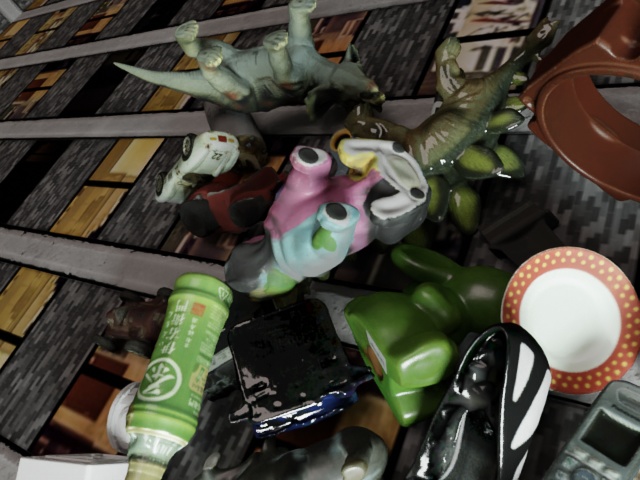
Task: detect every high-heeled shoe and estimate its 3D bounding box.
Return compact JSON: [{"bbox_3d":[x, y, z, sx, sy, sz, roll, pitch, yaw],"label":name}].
[{"bbox_3d":[0.099,0.181,0.416,0.086,0.145,0.249,26,68,43],"label":"high-heeled shoe"}]

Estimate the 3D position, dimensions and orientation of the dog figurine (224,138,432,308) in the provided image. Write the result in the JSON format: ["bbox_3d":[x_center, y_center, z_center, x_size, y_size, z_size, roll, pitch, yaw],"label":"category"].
[{"bbox_3d":[-0.001,-0.002,0.589,0.191,0.219,0.108,-12,62,-32],"label":"dog figurine"}]

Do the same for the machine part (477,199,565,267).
[{"bbox_3d":[0.228,0.013,0.556,0.084,0.039,0.139,-26,44,3],"label":"machine part"}]

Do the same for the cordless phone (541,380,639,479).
[{"bbox_3d":[0.224,0.199,0.376,0.147,0.088,0.184,27,66,42],"label":"cordless phone"}]

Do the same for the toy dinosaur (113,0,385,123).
[{"bbox_3d":[-0.094,-0.252,0.836,0.405,0.192,0.131,-1,58,18],"label":"toy dinosaur"}]

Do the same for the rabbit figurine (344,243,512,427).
[{"bbox_3d":[0.122,0.079,0.534,0.170,0.121,0.159,-22,36,-12],"label":"rabbit figurine"}]

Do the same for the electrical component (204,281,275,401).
[{"bbox_3d":[-0.108,0.112,0.658,0.115,0.058,0.134,-29,45,4],"label":"electrical component"}]

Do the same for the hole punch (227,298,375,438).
[{"bbox_3d":[-0.026,0.139,0.551,0.142,0.092,0.116,-15,48,-9],"label":"hole punch"}]

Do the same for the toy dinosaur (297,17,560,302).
[{"bbox_3d":[0.112,-0.086,0.652,0.471,0.105,0.199,-43,53,9],"label":"toy dinosaur"}]

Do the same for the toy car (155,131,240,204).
[{"bbox_3d":[-0.192,-0.104,0.825,0.202,0.073,0.056,-35,63,47],"label":"toy car"}]

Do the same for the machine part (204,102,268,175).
[{"bbox_3d":[-0.146,-0.187,0.912,0.079,0.079,0.243,-31,46,5],"label":"machine part"}]

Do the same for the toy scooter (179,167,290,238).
[{"bbox_3d":[-0.114,-0.061,0.790,0.184,0.075,0.135,-3,31,44],"label":"toy scooter"}]

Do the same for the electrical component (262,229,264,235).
[{"bbox_3d":[-0.044,-0.004,0.729,0.078,0.045,0.102,-37,33,41],"label":"electrical component"}]

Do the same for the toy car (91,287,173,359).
[{"bbox_3d":[-0.251,0.107,0.720,0.202,0.053,0.089,-7,52,50],"label":"toy car"}]

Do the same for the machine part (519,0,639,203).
[{"bbox_3d":[0.299,-0.115,0.482,0.087,0.201,0.201,-52,2,-9],"label":"machine part"}]

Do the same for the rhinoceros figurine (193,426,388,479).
[{"bbox_3d":[-0.029,0.219,0.493,0.190,0.073,0.112,-18,20,5],"label":"rhinoceros figurine"}]
